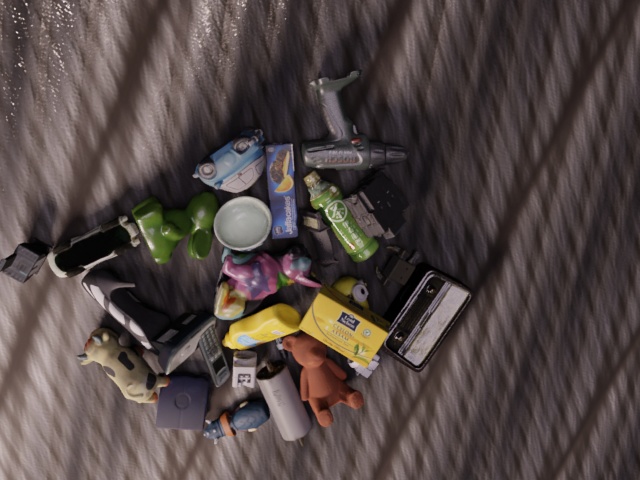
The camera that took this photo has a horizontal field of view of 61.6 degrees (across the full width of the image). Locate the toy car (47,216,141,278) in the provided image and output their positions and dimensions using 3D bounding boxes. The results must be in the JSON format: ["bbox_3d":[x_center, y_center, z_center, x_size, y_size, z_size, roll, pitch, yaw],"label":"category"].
[{"bbox_3d":[-0.472,0.015,1.124,0.202,0.056,0.073,-25,101,4],"label":"toy car"}]

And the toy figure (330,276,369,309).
[{"bbox_3d":[0.075,0.170,1.214,0.089,0.082,0.180,-10,106,-1],"label":"toy figure"}]

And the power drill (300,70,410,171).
[{"bbox_3d":[0.066,-0.248,1.134,0.232,0.086,0.207,-10,110,-2],"label":"power drill"}]

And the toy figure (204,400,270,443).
[{"bbox_3d":[-0.193,0.421,1.244,0.154,0.064,0.057,-22,141,3],"label":"toy figure"}]

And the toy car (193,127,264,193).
[{"bbox_3d":[-0.170,-0.153,1.096,0.162,0.109,0.102,-29,111,18],"label":"toy car"}]

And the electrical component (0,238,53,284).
[{"bbox_3d":[-0.600,0.044,1.086,0.048,0.119,0.075,32,94,-12],"label":"electrical component"}]

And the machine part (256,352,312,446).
[{"bbox_3d":[-0.082,0.370,1.236,0.079,0.079,0.243,-21,104,-2],"label":"machine part"}]

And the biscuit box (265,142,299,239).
[{"bbox_3d":[-0.081,-0.105,1.147,0.059,0.063,0.202,-5,102,-5],"label":"biscuit box"}]

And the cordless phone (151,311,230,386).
[{"bbox_3d":[-0.270,0.261,1.167,0.089,0.146,0.184,-2,116,35],"label":"cordless phone"}]

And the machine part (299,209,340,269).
[{"bbox_3d":[-0.002,-0.004,1.178,0.039,0.084,0.138,-34,116,-32],"label":"machine part"}]

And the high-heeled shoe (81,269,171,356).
[{"bbox_3d":[-0.419,0.169,1.168,0.145,0.086,0.248,-3,119,23],"label":"high-heeled shoe"}]

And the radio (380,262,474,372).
[{"bbox_3d":[0.233,0.174,1.236,0.131,0.073,0.229,31,96,-12],"label":"radio"}]

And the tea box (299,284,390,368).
[{"bbox_3d":[0.053,0.181,1.145,0.170,0.068,0.098,29,107,4],"label":"tea box"}]

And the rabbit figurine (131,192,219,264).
[{"bbox_3d":[-0.281,-0.031,1.114,0.170,0.121,0.159,-26,101,-16],"label":"rabbit figurine"}]

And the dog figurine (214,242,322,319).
[{"bbox_3d":[-0.111,0.092,1.164,0.219,0.108,0.191,10,99,-11],"label":"dog figurine"}]

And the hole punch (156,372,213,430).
[{"bbox_3d":[-0.306,0.362,1.205,0.142,0.092,0.115,5,97,-5],"label":"hole punch"}]

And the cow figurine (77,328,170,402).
[{"bbox_3d":[-0.427,0.265,1.145,0.195,0.127,0.085,42,92,18],"label":"cow figurine"}]

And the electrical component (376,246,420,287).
[{"bbox_3d":[0.173,0.059,1.224,0.078,0.045,0.102,18,103,-39],"label":"electrical component"}]

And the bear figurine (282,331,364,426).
[{"bbox_3d":[0.003,0.292,1.209,0.120,0.132,0.195,-22,109,-19],"label":"bear figurine"}]

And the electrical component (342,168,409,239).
[{"bbox_3d":[0.128,-0.070,1.156,0.134,0.058,0.115,52,55,-13],"label":"electrical component"}]
